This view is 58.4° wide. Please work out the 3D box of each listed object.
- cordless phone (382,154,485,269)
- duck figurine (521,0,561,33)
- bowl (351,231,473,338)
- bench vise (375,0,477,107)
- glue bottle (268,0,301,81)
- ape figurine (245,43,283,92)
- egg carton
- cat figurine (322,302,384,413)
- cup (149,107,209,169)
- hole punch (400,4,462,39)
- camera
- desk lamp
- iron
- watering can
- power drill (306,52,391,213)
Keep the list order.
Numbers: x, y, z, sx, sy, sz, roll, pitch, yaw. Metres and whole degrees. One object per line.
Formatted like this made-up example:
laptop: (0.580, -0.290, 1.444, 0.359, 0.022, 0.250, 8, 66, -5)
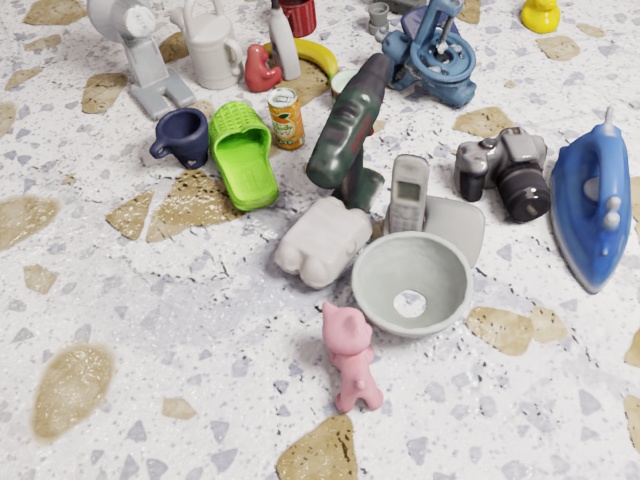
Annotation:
cordless phone: (0.163, -0.041, 0.817, 0.147, 0.185, 0.094, 9, 55, 13)
duck figurine: (0.457, -0.488, 1.171, 0.077, 0.086, 0.104, -6, 53, 3)
bowl: (0.128, 0.073, 0.807, 0.167, 0.075, 0.167, -3, 54, 5)
bench vise: (0.184, -0.349, 1.019, 0.207, 0.220, 0.121, 14, 57, 17)
glue bottle: (-0.077, -0.401, 1.118, 0.037, 0.173, 0.078, -26, 55, -12)
ape figurine: (-0.119, -0.346, 1.133, 0.076, 0.092, 0.077, -32, 57, -16)
egg carton: (0.008, 0.003, 0.876, 0.107, 0.069, 0.150, 27, 61, 24)
cat figurine: (0.040, 0.144, 0.739, 0.067, 0.118, 0.127, -12, 53, -1)
cup: (-0.242, -0.164, 1.012, 0.091, 0.095, 0.118, 31, 63, 26)
hole punch: (0.222, -0.402, 1.134, 0.109, 0.091, 0.101, -21, 54, -9)
camera: (0.296, -0.101, 0.898, 0.143, 0.101, 0.136, -8, 53, 1)
desk lamp: (-0.346, -0.380, 1.110, 0.118, 0.214, 0.202, -32, 57, -16)
iron: (0.410, -0.065, 0.832, 0.118, 0.142, 0.258, 6, 55, 11)
watering can: (-0.224, -0.404, 1.125, 0.172, 0.194, 0.101, 11, 56, 14)
power drill: (0.054, -0.145, 0.893, 0.075, 0.209, 0.230, 18, 58, 19)
